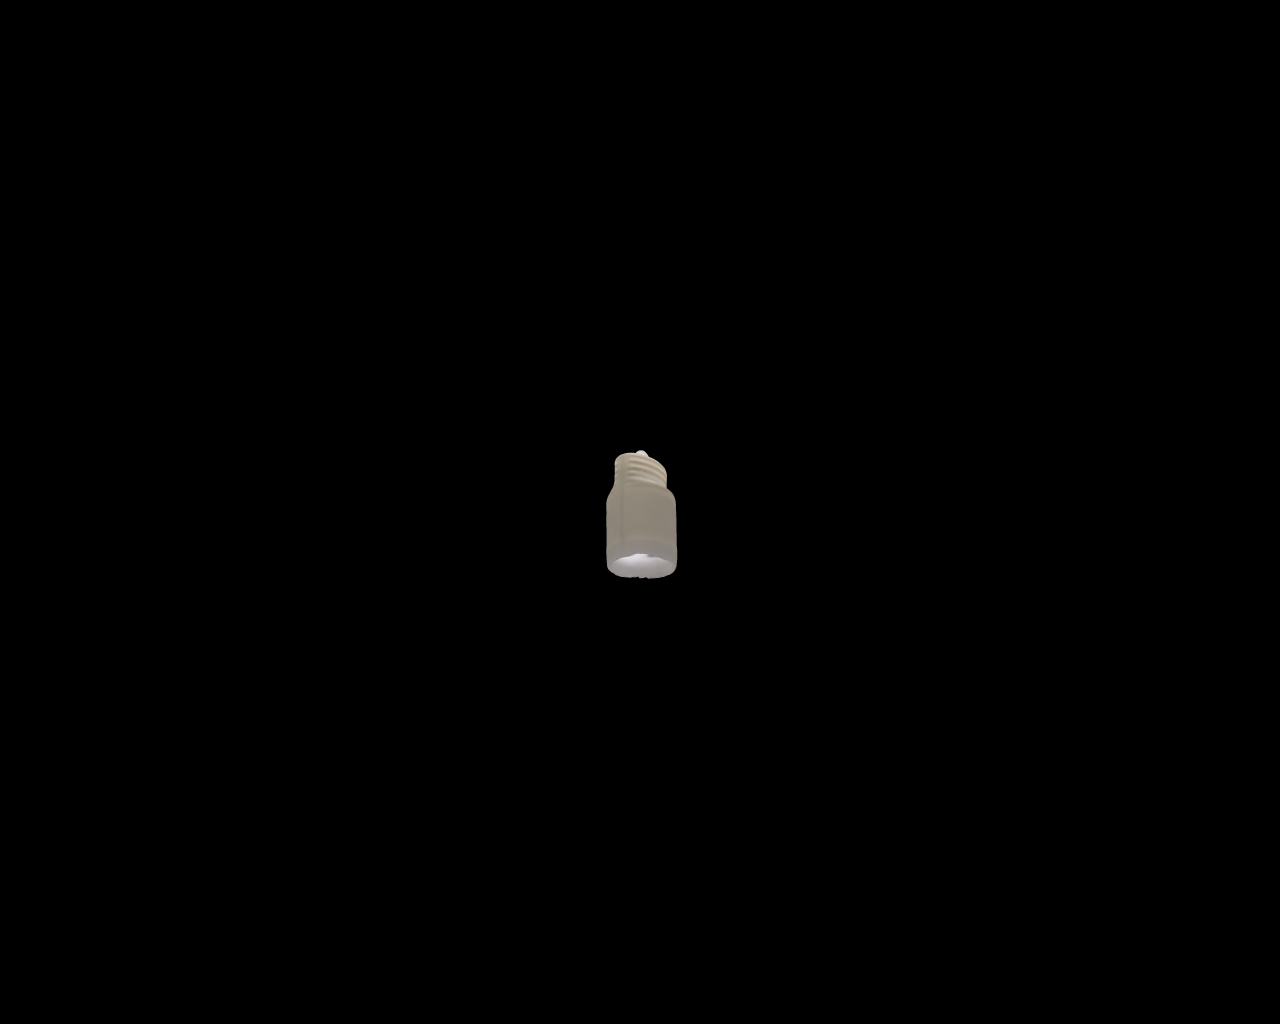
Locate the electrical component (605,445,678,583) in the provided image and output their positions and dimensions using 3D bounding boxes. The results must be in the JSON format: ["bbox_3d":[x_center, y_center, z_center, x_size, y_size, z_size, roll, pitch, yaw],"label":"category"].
[{"bbox_3d":[0.001,-0.003,0.650,0.043,0.081,0.043,0,-24,0],"label":"electrical component"}]
